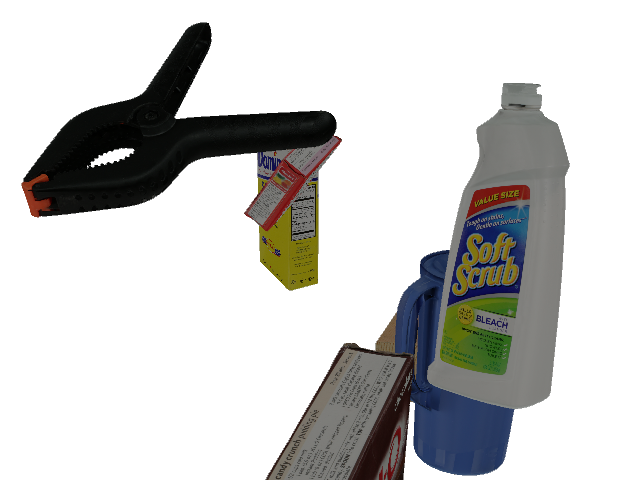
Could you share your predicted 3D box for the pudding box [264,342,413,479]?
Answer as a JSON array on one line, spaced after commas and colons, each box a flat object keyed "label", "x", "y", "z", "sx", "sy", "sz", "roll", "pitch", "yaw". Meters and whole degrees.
[{"label": "pudding box", "x": 0.009, "y": 0.111, "z": 0.468, "sx": 0.039, "sy": 0.090, "sz": 0.113, "roll": 10, "pitch": 28, "yaw": 13}]

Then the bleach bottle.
[{"label": "bleach bottle", "x": 0.144, "y": 0.001, "z": 0.852, "sx": 0.103, "sy": 0.251, "sz": 0.067, "roll": 13, "pitch": 15, "yaw": 41}]

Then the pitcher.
[{"label": "pitcher", "x": 0.161, "y": 0.140, "z": 1.212, "sx": 0.149, "sy": 0.243, "sz": 0.145, "roll": 7, "pitch": 17, "yaw": 9}]

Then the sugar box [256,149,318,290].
[{"label": "sugar box", "x": -0.039, "y": -0.041, "z": 1.233, "sx": 0.048, "sy": 0.176, "sz": 0.093, "roll": -14, "pitch": 27, "yaw": -22}]

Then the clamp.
[{"label": "clamp", "x": -0.105, "y": -0.072, "z": 0.739, "sx": 0.165, "sy": 0.036, "sz": 0.209, "roll": 33, "pitch": 56, "yaw": 32}]

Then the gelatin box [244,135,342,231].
[{"label": "gelatin box", "x": -0.025, "y": -0.059, "z": 0.962, "sx": 0.073, "sy": 0.030, "sz": 0.089, "roll": -51, "pitch": 1, "yaw": 37}]

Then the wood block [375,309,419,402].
[{"label": "wood block", "x": 0.150, "y": 0.157, "z": 1.585, "sx": 0.091, "sy": 0.090, "sz": 0.205, "roll": 4, "pitch": 17, "yaw": 16}]
